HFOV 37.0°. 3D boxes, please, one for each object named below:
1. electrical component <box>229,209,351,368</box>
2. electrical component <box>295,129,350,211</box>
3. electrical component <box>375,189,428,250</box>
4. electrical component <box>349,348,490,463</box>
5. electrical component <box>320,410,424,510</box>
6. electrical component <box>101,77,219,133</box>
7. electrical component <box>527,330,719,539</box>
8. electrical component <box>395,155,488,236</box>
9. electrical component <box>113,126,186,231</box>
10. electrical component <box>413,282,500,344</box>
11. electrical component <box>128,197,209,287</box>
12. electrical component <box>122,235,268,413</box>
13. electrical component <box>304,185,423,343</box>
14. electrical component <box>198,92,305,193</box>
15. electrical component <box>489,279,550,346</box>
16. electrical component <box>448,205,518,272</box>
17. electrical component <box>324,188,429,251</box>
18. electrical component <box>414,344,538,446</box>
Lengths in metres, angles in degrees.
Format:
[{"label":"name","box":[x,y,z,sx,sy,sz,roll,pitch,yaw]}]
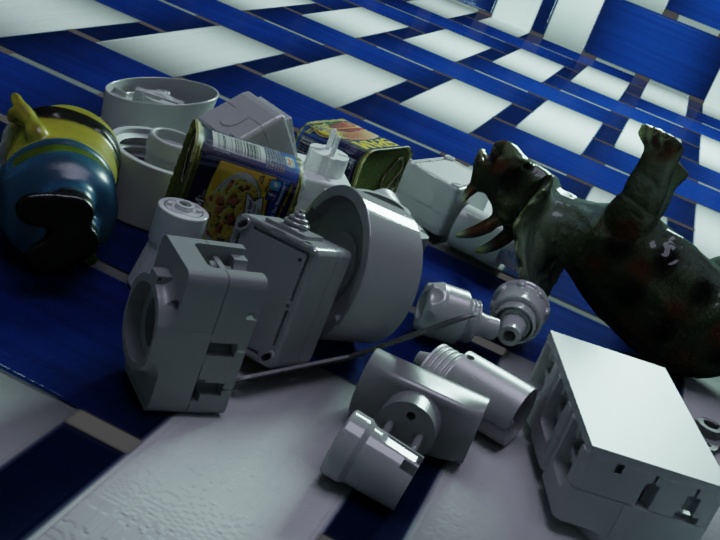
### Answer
[{"label":"electrical component","box":[-0.050,0.007,0.687,0.062,0.096,0.061,26,10,23]},{"label":"electrical component","box":[-0.033,-0.089,0.968,0.047,0.076,0.065,13,23,-19]},{"label":"electrical component","box":[0.030,-0.037,0.954,0.044,0.044,0.065,3,32,-39]},{"label":"electrical component","box":[0.032,0.088,0.646,0.077,0.044,0.079,24,21,9]},{"label":"electrical component","box":[0.007,0.106,0.593,0.046,0.040,0.040,30,23,8]},{"label":"electrical component","box":[-0.185,-0.146,0.982,0.099,0.064,0.099,18,21,-7]},{"label":"electrical component","box":[0.162,0.110,0.690,0.089,0.061,0.150,18,21,-7]},{"label":"electrical component","box":[0.084,-0.071,1.054,0.062,0.061,0.096,32,24,25]},{"label":"electrical component","box":[-0.154,-0.077,0.851,0.108,0.060,0.108,18,22,-7]},{"label":"electrical component","box":[0.075,0.036,0.815,0.062,0.043,0.043,19,21,-11]},{"label":"electrical component","box":[-0.126,-0.015,0.722,0.044,0.065,0.044,18,21,-7]},{"label":"electrical component","box":[-0.097,0.031,0.604,0.056,0.089,0.050,7,25,-32]},{"label":"electrical component","box":[0.000,0.000,0.751,0.060,0.108,0.108,14,21,-32]},{"label":"electrical component","box":[-0.087,-0.094,0.913,0.061,0.096,0.062,-33,44,-19]},{"label":"electrical component","box":[0.123,0.039,0.852,0.048,0.048,0.062,24,28,7]},{"label":"electrical component","box":[0.128,-0.024,1.007,0.081,0.043,0.043,28,22,17]},{"label":"electrical component","box":[0.007,-0.031,0.894,0.050,0.055,0.089,-2,31,-45]},{"label":"electrical component","box":[0.071,0.077,0.712,0.081,0.043,0.043,29,23,22]}]
